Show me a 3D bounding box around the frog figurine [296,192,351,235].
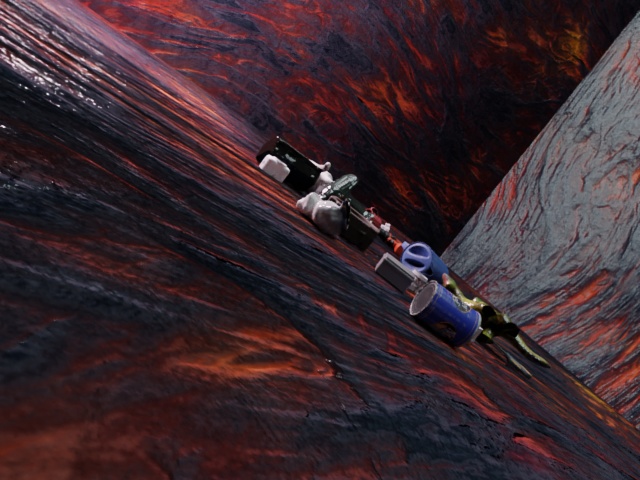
[{"bbox_3d":[0.005,-0.075,1.499,0.159,0.121,0.139,3,12,11],"label":"frog figurine"}]

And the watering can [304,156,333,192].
[{"bbox_3d":[-0.022,-0.265,2.073,0.226,0.105,0.341,37,-16,18],"label":"watering can"}]

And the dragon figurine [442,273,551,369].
[{"bbox_3d":[0.565,0.255,1.703,0.411,0.120,0.246,37,19,2],"label":"dragon figurine"}]
